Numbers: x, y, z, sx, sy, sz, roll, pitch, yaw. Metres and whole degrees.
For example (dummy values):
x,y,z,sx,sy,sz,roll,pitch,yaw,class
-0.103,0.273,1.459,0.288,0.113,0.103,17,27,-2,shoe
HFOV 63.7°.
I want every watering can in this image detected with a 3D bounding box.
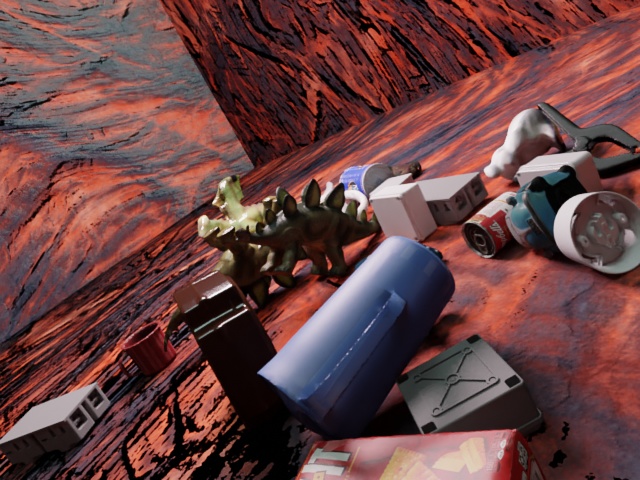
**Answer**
x,y,z,sx,sy,sz,roll,pitch,yaw,class
0.004,-0.069,1.362,0.225,0.102,0.351,-31,20,-6,watering can

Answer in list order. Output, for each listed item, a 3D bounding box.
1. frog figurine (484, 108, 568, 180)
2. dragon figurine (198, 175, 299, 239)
x,y,z,sx,sy,sz,roll,pitch,yaw,class
0.406,-0.190,1.054,0.158,0.123,0.138,-26,-5,25,frog figurine
-0.218,-0.100,1.617,0.121,0.241,0.418,-19,19,50,dragon figurine
